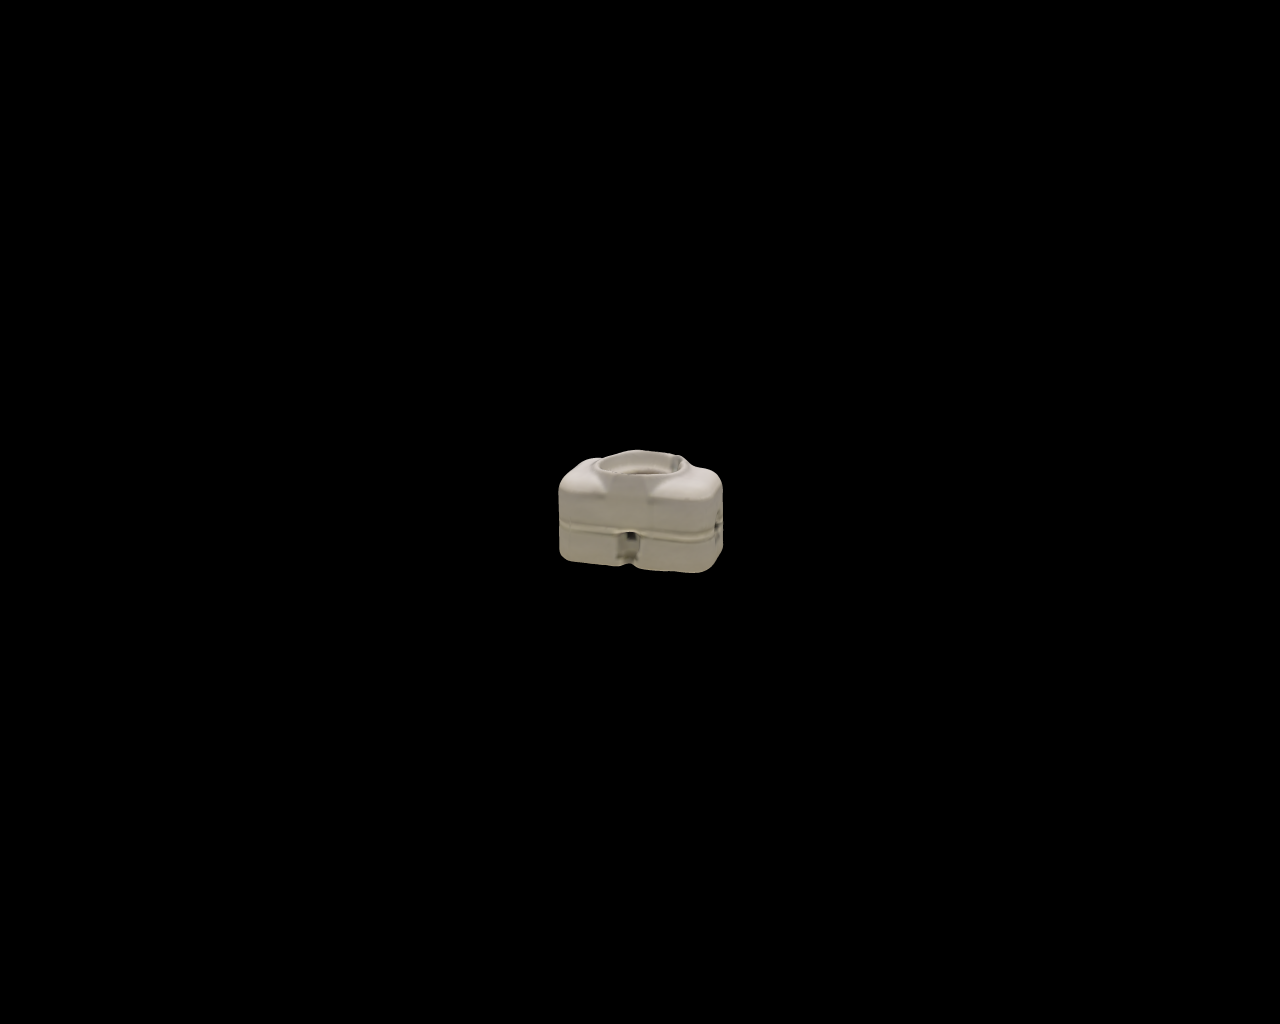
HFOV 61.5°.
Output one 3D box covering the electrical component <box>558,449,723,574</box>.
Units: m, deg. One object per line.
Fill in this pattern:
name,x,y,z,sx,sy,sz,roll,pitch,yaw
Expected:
electrical component,0.001,-0.003,0.650,0.095,0.059,0.054,6,20,16
